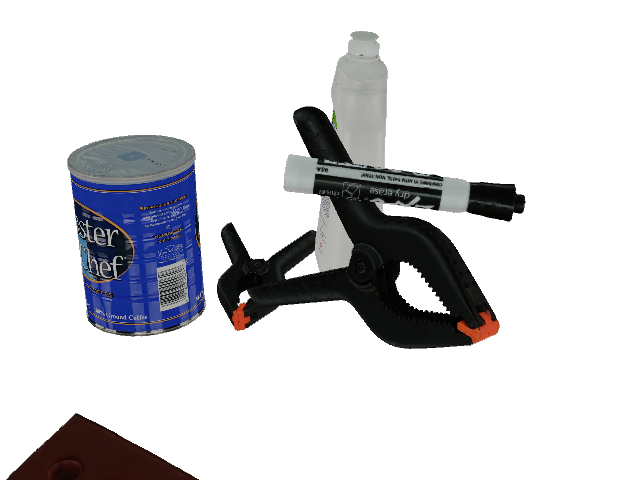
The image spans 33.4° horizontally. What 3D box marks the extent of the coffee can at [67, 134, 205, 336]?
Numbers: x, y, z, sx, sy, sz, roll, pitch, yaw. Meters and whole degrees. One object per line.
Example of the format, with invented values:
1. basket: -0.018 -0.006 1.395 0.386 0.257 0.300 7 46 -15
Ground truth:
1. coffee can: -0.151 -0.006 0.889 0.103 0.140 0.103 -1 24 0

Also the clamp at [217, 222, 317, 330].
1. clamp: -0.063 0.037 1.236 0.120 0.039 0.171 -5 41 7

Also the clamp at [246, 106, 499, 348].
1. clamp: 0.037 0.005 0.759 0.210 0.165 0.036 25 26 34

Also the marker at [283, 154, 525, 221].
1. marker: 0.042 -0.026 0.538 0.121 0.020 0.020 8 0 3

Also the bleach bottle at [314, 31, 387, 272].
1. bleach bottle: 0.036 -0.086 1.093 0.068 0.251 0.102 -1 28 -9

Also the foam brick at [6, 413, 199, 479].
1. foam brick: -0.085 0.119 0.437 0.078 0.051 0.052 21 45 26
